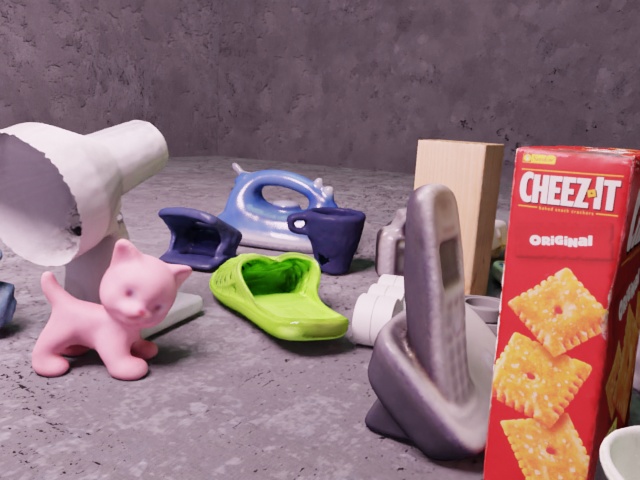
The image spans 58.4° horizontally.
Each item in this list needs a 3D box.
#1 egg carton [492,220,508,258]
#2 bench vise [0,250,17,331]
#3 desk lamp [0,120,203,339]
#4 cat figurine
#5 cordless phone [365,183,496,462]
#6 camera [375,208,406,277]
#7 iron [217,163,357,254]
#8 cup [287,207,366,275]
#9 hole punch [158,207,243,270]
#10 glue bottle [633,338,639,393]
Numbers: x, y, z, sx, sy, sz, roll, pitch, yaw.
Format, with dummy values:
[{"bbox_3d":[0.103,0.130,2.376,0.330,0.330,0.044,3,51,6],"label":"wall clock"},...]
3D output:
[{"bbox_3d":[0.260,0.000,0.992,0.107,0.069,0.151,11,14,34],"label":"egg carton"},{"bbox_3d":[-0.389,-0.011,0.503,0.208,0.220,0.121,-6,14,-36],"label":"bench vise"},{"bbox_3d":[-0.214,-0.009,0.558,0.117,0.213,0.204,8,13,22],"label":"desk lamp"},{"bbox_3d":[-0.179,0.054,0.497,0.128,0.118,0.067,2,12,-3],"label":"cat figurine"},{"bbox_3d":[0.099,0.049,0.424,0.093,0.185,0.148,9,13,29],"label":"cordless phone"},{"bbox_3d":[0.153,-0.001,0.893,0.143,0.101,0.136,2,12,-4],"label":"camera"},{"bbox_3d":[-0.054,-0.058,1.017,0.257,0.141,0.119,7,12,18],"label":"iron"},{"bbox_3d":[0.008,0.003,0.849,0.118,0.095,0.091,0,12,-15],"label":"cup"},{"bbox_3d":[-0.181,-0.009,0.868,0.108,0.091,0.101,8,13,23],"label":"hole punch"},{"bbox_3d":[0.303,0.052,0.494,0.037,0.173,0.078,2,12,-2],"label":"glue bottle"}]
